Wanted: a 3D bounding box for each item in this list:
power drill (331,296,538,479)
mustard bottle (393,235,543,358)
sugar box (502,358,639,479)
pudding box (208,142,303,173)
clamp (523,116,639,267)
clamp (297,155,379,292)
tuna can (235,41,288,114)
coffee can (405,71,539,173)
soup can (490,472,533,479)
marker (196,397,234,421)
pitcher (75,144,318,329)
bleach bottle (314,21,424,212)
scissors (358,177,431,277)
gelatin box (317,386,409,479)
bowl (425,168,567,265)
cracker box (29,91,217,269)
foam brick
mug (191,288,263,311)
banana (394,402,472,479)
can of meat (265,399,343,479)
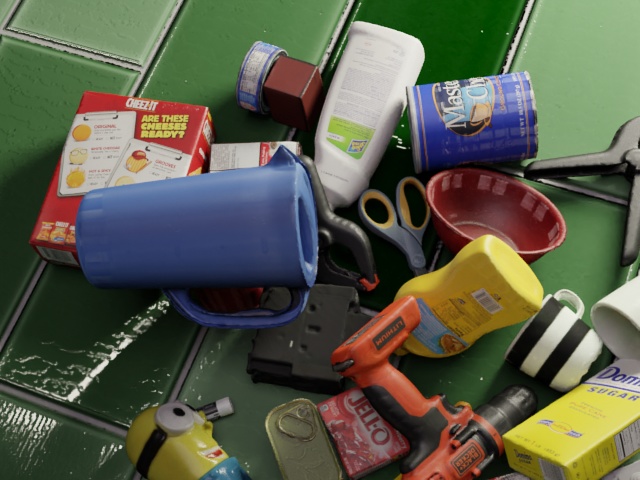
[{"bbox_3d":[0.115,0.152,1.071,0.184,0.057,0.187,-36,90,-27],"label":"power drill"},{"bbox_3d":[0.134,0.075,1.128,0.192,0.096,0.058,-34,22,35],"label":"mustard bottle"},{"bbox_3d":[0.277,0.181,1.057,0.176,0.048,0.093,-30,23,-24],"label":"sugar box"},{"bbox_3d":[-0.078,-0.071,1.279,0.113,0.039,0.090,-2,65,9],"label":"pudding box"},{"bbox_3d":[0.363,-0.074,1.219,0.210,0.036,0.165,-32,66,-9],"label":"clamp"},{"bbox_3d":[-0.008,0.001,1.216,0.120,0.039,0.171,-40,86,25],"label":"clamp"},{"bbox_3d":[-0.070,-0.198,1.311,0.034,0.086,0.086,19,69,14],"label":"tuna can"},{"bbox_3d":[0.174,-0.136,1.238,0.140,0.103,0.103,-7,64,4],"label":"coffee can"},{"bbox_3d":[0.198,0.266,1.065,0.102,0.068,0.068,-15,64,0],"label":"soup can"},{"bbox_3d":[-0.154,0.201,1.172,0.121,0.020,0.020,-20,64,-1],"label":"marker"},{"bbox_3d":[-0.124,0.002,1.118,0.243,0.145,0.149,-4,52,9],"label":"pitcher"},{"bbox_3d":[0.037,-0.137,1.281,0.103,0.068,0.250,19,71,17],"label":"bleach bottle"},{"bbox_3d":[0.091,0.018,1.216,0.096,0.016,0.202,4,65,-8],"label":"scissors"},{"bbox_3d":[0.047,0.201,1.138,0.073,0.030,0.089,-24,65,-4],"label":"gelatin box"},{"bbox_3d":[0.187,-0.014,1.182,0.162,0.055,0.162,10,35,-7],"label":"bowl"},{"bbox_3d":[-0.231,-0.063,1.279,0.164,0.072,0.213,9,66,11],"label":"cracker box"},{"bbox_3d":[-0.030,-0.179,1.301,0.051,0.078,0.053,19,68,17],"label":"foam brick"},{"bbox_3d":[-0.116,0.035,1.210,0.117,0.081,0.093,-8,64,4],"label":"mug"},{"bbox_3d":[0.092,0.242,1.089,0.197,0.069,0.037,-31,36,-29],"label":"banana"},{"bbox_3d":[-0.012,0.226,1.104,0.057,0.084,0.102,-22,64,-3],"label":"can of meat"}]
